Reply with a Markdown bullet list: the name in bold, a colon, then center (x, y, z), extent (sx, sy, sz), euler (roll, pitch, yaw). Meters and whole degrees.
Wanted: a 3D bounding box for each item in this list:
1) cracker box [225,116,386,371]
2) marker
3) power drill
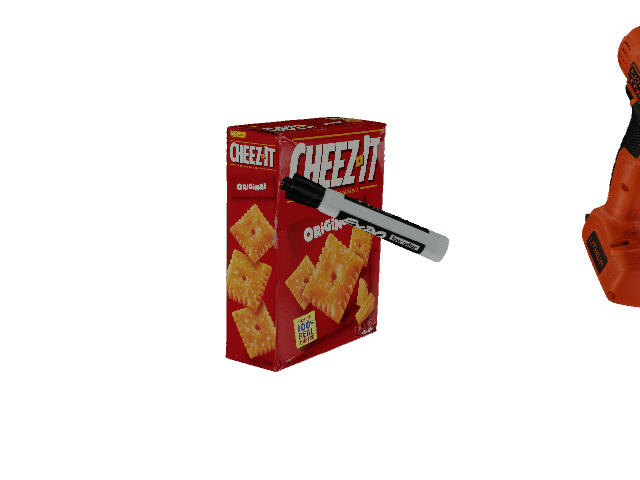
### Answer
- **cracker box**: center (-0.011, -0.003, 0.994), extent (0.072, 0.214, 0.163), euler (11, 15, 36)
- **marker**: center (0.029, -0.016, 0.720), extent (0.121, 0.020, 0.020), euler (23, -5, -11)
- **power drill**: center (0.250, -0.044, 0.791), extent (0.057, 0.188, 0.184), euler (4, 35, -2)
